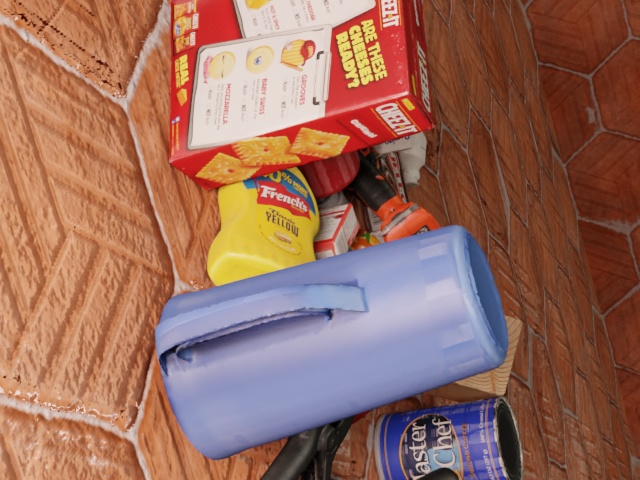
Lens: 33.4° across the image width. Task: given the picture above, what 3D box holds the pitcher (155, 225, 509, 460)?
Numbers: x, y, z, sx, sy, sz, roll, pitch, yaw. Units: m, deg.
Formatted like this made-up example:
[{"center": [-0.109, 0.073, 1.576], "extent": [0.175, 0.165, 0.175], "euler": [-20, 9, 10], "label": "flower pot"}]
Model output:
[{"center": [0.007, 0.070, 0.790], "extent": [0.149, 0.243, 0.145], "euler": [-66, 135, -65], "label": "pitcher"}]

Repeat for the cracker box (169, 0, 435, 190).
[{"center": [-0.020, -0.147, 0.890], "extent": [0.072, 0.214, 0.164], "euler": [39, 43, -57], "label": "cracker box"}]

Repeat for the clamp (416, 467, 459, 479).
[{"center": [0.031, 0.252, 0.928], "extent": [0.036, 0.164, 0.209], "euler": [44, 8, 37], "label": "clamp"}]

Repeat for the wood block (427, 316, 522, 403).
[{"center": [0.183, 0.144, 1.287], "extent": [0.206, 0.090, 0.091], "euler": [70, 36, -75], "label": "wood block"}]

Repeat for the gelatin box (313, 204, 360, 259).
[{"center": [-0.007, 0.001, 1.032], "extent": [0.089, 0.073, 0.030], "euler": [-63, 137, -60], "label": "gelatin box"}]

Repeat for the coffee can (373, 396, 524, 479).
[{"center": [0.143, 0.233, 1.178], "extent": [0.102, 0.140, 0.103], "euler": [-13, 90, -69], "label": "coffee can"}]

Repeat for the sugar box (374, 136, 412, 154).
[{"center": [0.066, -0.190, 1.134], "extent": [0.093, 0.048, 0.176], "euler": [-124, -155, -53], "label": "sugar box"}]

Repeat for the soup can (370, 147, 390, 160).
[{"center": [0.044, -0.149, 1.253], "extent": [0.068, 0.069, 0.102], "euler": [-81, 149, -43], "label": "soup can"}]

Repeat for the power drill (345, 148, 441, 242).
[{"center": [0.068, -0.043, 1.167], "extent": [0.188, 0.057, 0.184], "euler": [52, 5, 36], "label": "power drill"}]

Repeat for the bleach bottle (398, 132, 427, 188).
[{"center": [0.102, -0.196, 1.435], "extent": [0.102, 0.068, 0.251], "euler": [18, 64, -65], "label": "bleach bottle"}]

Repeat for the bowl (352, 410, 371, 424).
[{"center": [0.028, 0.107, 1.036], "extent": [0.162, 0.055, 0.162], "euler": [-12, 90, -82], "label": "bowl"}]

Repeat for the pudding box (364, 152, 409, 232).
[{"center": [0.081, -0.063, 1.332], "extent": [0.090, 0.039, 0.113], "euler": [9, 70, -68], "label": "pudding box"}]

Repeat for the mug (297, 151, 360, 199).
[{"center": [-0.014, -0.100, 1.070], "extent": [0.117, 0.093, 0.081], "euler": [46, -16, 51], "label": "mug"}]

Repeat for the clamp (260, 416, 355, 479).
[{"center": [-0.010, 0.173, 0.918], "extent": [0.120, 0.039, 0.171], "euler": [35, 67, -63], "label": "clamp"}]

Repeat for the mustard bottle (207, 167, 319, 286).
[{"center": [-0.045, -0.020, 0.940], "extent": [0.096, 0.058, 0.191], "euler": [28, 35, -20], "label": "mustard bottle"}]
